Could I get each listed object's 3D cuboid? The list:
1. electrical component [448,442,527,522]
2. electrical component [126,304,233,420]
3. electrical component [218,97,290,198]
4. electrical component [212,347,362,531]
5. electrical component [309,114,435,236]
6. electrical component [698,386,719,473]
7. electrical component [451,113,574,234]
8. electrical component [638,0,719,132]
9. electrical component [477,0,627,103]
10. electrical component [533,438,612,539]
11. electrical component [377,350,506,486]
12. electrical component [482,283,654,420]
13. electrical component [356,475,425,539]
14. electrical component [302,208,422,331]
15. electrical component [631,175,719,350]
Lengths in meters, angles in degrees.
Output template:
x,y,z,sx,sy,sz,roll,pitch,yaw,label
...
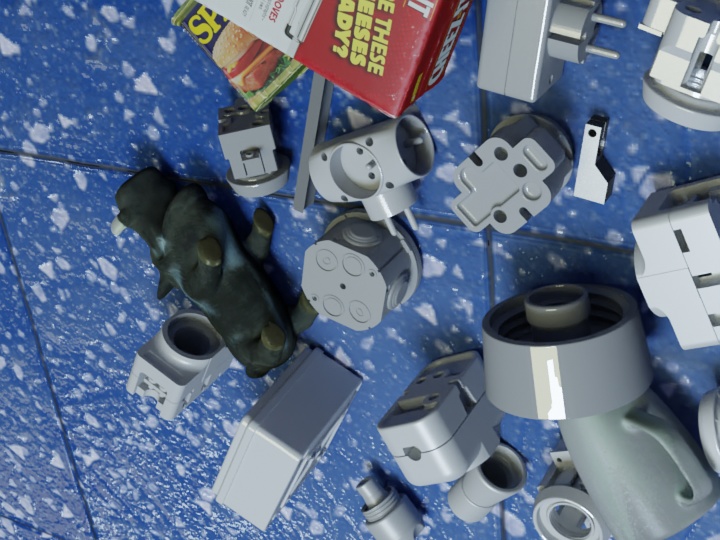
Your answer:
x,y,z,sx,sy,sz,roll,pitch,yaw,label
0.095,0.167,0.832,0.044,0.044,0.065,38,137,7,electrical component
-0.144,0.071,0.896,0.050,0.089,0.055,35,132,10,electrical component
-0.077,-0.086,0.776,0.048,0.066,0.055,-12,124,1,electrical component
-0.059,0.135,0.868,0.056,0.108,0.108,33,131,9,electrical component
0.015,-0.060,0.737,0.077,0.044,0.079,-13,110,39,electrical component
0.249,0.099,0.674,0.057,0.058,0.078,-13,110,35,electrical component
0.099,-0.063,0.670,0.058,0.057,0.078,47,133,-1,electrical component
0.187,-0.112,0.580,0.078,0.058,0.057,26,127,17,electrical component
0.115,-0.141,0.617,0.076,0.047,0.083,20,128,22,electrical component
0.159,0.168,0.777,0.058,0.057,0.078,-15,109,39,electrical component
0.063,0.110,0.778,0.054,0.095,0.059,-19,107,40,electrical component
0.129,0.043,0.688,0.108,0.108,0.060,1,112,33,electrical component
0.022,0.201,0.900,0.043,0.043,0.062,-32,96,42,electrical component
0.000,0.000,0.781,0.080,0.051,0.080,17,126,24,electrical component
0.202,-0.003,0.644,0.056,0.050,0.089,-14,109,39,electrical component
